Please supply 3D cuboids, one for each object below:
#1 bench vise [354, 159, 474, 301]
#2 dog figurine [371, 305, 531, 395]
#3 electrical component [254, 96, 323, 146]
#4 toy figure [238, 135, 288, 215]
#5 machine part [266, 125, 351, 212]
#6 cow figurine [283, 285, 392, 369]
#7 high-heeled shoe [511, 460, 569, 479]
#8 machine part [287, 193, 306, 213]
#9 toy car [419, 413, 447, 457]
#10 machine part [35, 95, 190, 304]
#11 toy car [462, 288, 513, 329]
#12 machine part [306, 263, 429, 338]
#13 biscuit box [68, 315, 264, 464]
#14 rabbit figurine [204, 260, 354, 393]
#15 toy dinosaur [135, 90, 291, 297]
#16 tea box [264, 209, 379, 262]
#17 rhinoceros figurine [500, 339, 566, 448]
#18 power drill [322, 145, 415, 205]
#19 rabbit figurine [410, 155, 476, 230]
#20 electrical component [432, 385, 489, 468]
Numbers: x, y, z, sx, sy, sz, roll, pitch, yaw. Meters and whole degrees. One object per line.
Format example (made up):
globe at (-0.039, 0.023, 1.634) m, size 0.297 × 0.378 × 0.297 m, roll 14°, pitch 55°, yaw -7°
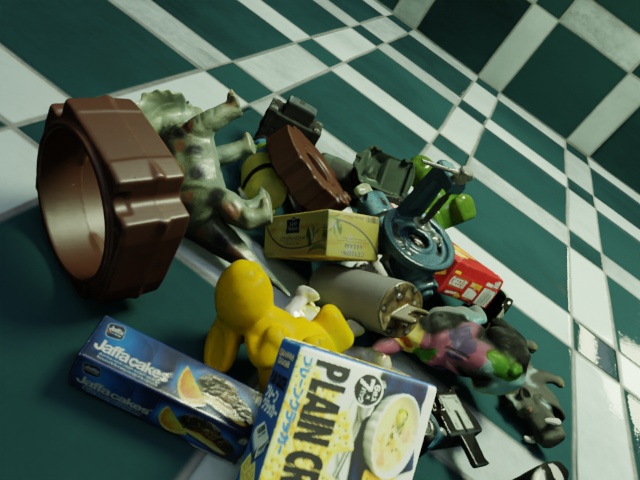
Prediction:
bench vise at (0.137, -0.036, 0.802) m, size 0.129 × 0.240 × 0.224 m, roll 7°, pitch 48°, yaw -27°
dog figurine at (0.182, 0.156, 0.814) m, size 0.219 × 0.108 × 0.192 m, roll 10°, pitch 14°, yaw -30°
electrical component at (-0.062, -0.208, 1.038) m, size 0.115 × 0.134 × 0.058 m, roll 24°, pitch 35°, yaw -14°
toy figure at (-0.101, -0.121, 0.938) m, size 0.082 × 0.089 × 0.180 m, roll 16°, pitch 41°, yaw -18°
machine part at (-0.019, -0.114, 0.915) m, size 0.179 × 0.056 × 0.179 m, roll 49°, pitch 16°, yaw -20°
cow figurine at (0.012, 0.147, 0.724) m, size 0.167 × 0.068 × 0.098 m, roll 37°, pitch 66°, yaw 6°
high-heeled shoe at (0.284, 0.376, 0.683) m, size 0.248 × 0.086 × 0.145 m, roll -1°, pitch 51°, yaw -36°
machine part at (-0.029, -0.044, 0.954) m, size 0.084 × 0.039 × 0.139 m, roll 6°, pitch 45°, yaw -30°
toy car at (0.063, 0.215, 0.658) m, size 0.161 × 0.109 × 0.103 m, roll 11°, pitch 45°, yaw -19°
machine part at (-0.249, -0.045, 0.618) m, size 0.087 × 0.201 × 0.201 m, roll -13°, pitch 57°, yaw -46°
toy car at (0.304, 0.136, 1.006) m, size 0.074 × 0.056 × 0.202 m, roll 38°, pitch 36°, yaw 16°
machine part at (0.059, 0.080, 0.758) m, size 0.079 × 0.079 × 0.243 m, roll 9°, pitch 1°, yaw -34°
biscuit box at (-0.159, 0.160, 0.574) m, size 0.202 × 0.059 × 0.063 m, roll 29°, pitch 35°, yaw -9°
rabbit figurine at (-0.064, 0.102, 0.643) m, size 0.173 × 0.162 × 0.122 m, roll 53°, pitch 33°, yaw -13°
toy dinosaur at (-0.179, -0.083, 0.799) m, size 0.192 × 0.131 × 0.405 m, roll -18°, pitch 64°, yaw 1°
tea box at (-0.002, -0.002, 0.811) m, size 0.098 × 0.170 × 0.068 m, roll 6°, pitch 85°, yaw -34°
rhinoceros figurine at (0.346, 0.247, 0.893) m, size 0.112 × 0.073 × 0.190 m, roll 12°, pitch 41°, yaw -33°
power drill at (0.109, -0.114, 1.042) m, size 0.232 × 0.086 × 0.207 m, roll 22°, pitch -1°, yaw -12°
rabbit figurine at (0.247, -0.104, 1.159) m, size 0.159 × 0.121 × 0.170 m, roll -7°, pitch 74°, yaw -80°
electrical component at (0.187, 0.267, 0.755) m, size 0.075 × 0.047 × 0.119 m, roll 5°, pitch 45°, yaw -37°
